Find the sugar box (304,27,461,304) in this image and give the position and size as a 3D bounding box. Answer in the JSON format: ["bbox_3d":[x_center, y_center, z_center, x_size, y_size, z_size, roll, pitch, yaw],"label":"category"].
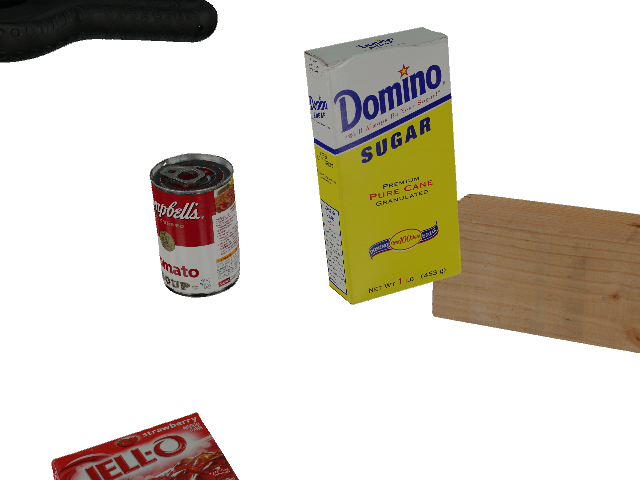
[{"bbox_3d":[0.046,-0.051,0.743,0.093,0.176,0.048,-16,27,-19],"label":"sugar box"}]

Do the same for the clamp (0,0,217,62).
[{"bbox_3d":[-0.159,-0.139,0.625,0.171,0.039,0.120,-11,31,-28],"label":"clamp"}]

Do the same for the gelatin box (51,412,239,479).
[{"bbox_3d":[-0.095,0.136,0.585,0.089,0.030,0.073,-15,28,-20],"label":"gelatin box"}]

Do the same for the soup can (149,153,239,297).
[{"bbox_3d":[-0.103,-0.013,0.889,0.068,0.102,0.068,-1,31,1],"label":"soup can"}]

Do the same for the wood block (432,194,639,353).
[{"bbox_3d":[0.204,0.024,0.877,0.206,0.090,0.090,9,20,26],"label":"wood block"}]
